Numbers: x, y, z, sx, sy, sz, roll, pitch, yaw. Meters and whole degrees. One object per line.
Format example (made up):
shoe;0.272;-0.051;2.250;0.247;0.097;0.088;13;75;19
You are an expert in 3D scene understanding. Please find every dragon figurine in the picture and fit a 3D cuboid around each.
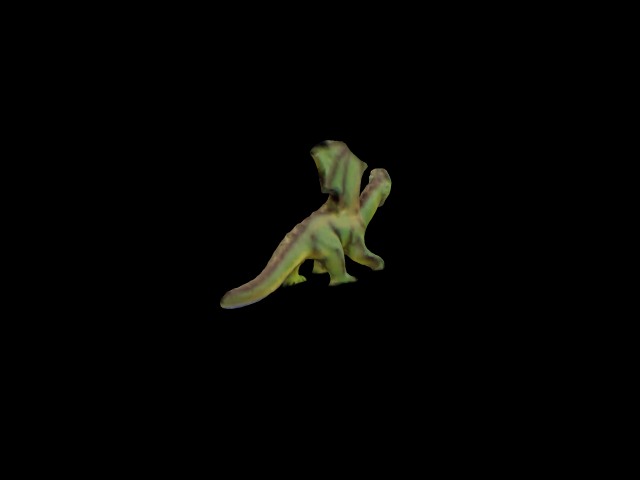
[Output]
dragon figurine;0.003;-0.043;0.850;0.122;0.241;0.413;8;13;39
